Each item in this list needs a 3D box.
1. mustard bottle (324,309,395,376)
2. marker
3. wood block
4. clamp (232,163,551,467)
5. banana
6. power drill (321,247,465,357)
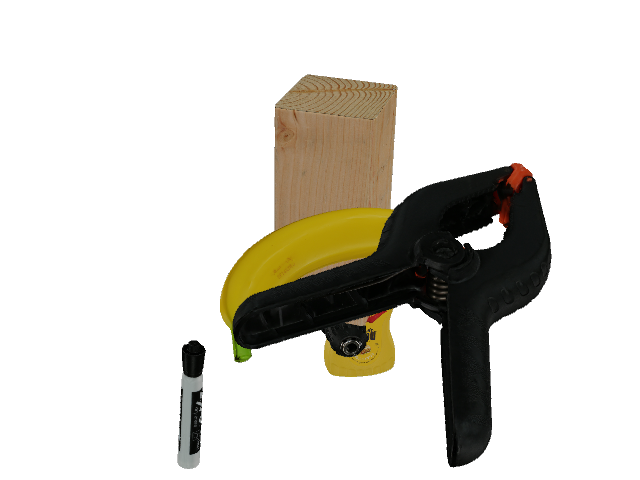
[{"bbox_3d":[0.054,0.088,1.443,0.096,0.192,0.058,-4,22,-9],"label":"mustard bottle"},{"bbox_3d":[-0.106,0.134,0.874,0.020,0.121,0.020,5,28,-3],"label":"marker"},{"bbox_3d":[0.013,-0.037,0.982,0.091,0.206,0.090,9,30,15],"label":"wood block"},{"bbox_3d":[0.059,0.025,0.476,0.120,0.039,0.171,38,56,24],"label":"clamp"},{"bbox_3d":[-0.001,0.015,0.750,0.197,0.069,0.037,-29,-8,-29],"label":"banana"},{"bbox_3d":[0.084,0.062,1.162,0.187,0.057,0.184,-4,28,-8],"label":"power drill"}]
